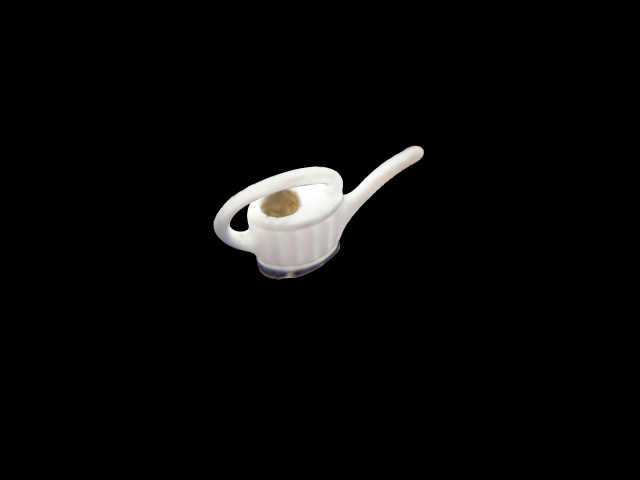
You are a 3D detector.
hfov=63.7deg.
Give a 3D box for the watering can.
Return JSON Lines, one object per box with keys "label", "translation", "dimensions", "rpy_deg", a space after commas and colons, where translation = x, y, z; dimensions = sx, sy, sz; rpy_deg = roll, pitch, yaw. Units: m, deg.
{"label": "watering can", "translation": [0.003, -0.043, 0.850], "dimensions": [0.349, 0.106, 0.219], "rpy_deg": [-16, -34, -11]}
